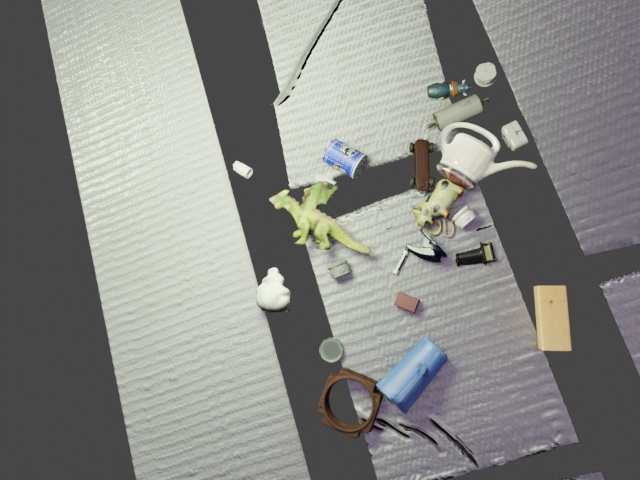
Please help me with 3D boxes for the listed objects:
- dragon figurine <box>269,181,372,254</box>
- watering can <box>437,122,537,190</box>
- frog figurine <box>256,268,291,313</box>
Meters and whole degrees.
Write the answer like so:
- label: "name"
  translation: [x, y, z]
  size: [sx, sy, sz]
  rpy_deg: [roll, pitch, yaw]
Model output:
- label: "dragon figurine"
  translation: [0.006, -0.095, 1.894]
  size: [0.411, 0.123, 0.241]
  rpy_deg: [9, 98, 16]
- label: "watering can"
  translation: [0.567, -0.276, 1.829]
  size: [0.350, 0.103, 0.224]
  rpy_deg: [34, 91, 13]
- label: "frog figurine"
  translation: [-0.172, 0.185, 1.918]
  size: [0.137, 0.123, 0.159]
  rpy_deg: [6, 94, 34]
